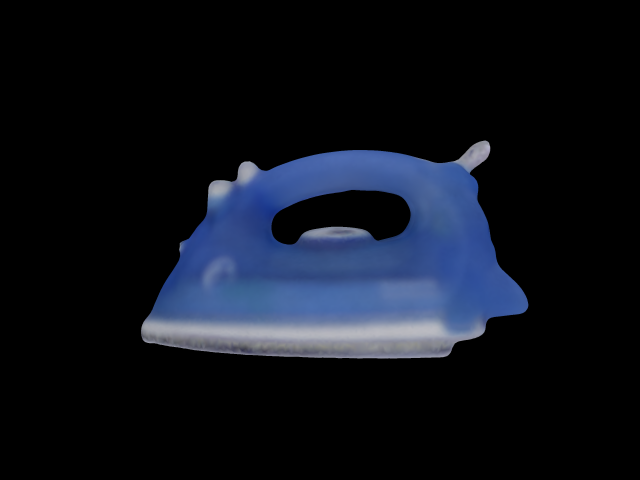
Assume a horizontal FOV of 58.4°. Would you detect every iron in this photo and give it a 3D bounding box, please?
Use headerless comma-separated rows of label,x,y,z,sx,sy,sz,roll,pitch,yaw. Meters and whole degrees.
iron,0.004,0.001,0.400,0.258,0.141,0.118,0,4,-2
